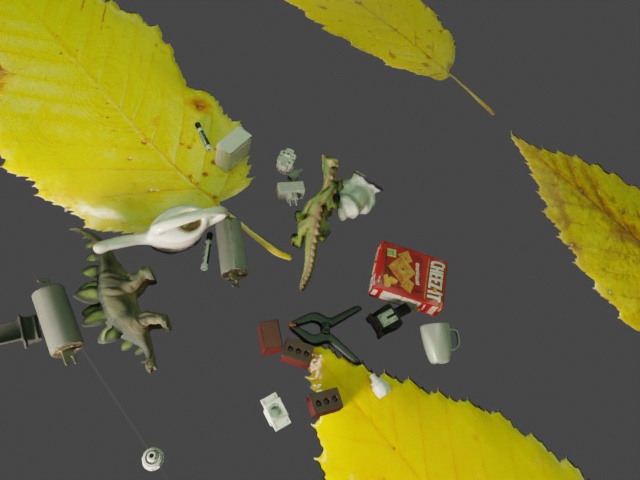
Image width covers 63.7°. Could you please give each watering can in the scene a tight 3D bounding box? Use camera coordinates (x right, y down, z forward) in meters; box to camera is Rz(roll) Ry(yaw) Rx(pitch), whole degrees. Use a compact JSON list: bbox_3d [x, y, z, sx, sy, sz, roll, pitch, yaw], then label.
[{"bbox_3d":[-0.417,-0.019,1.370,0.350,0.222,0.104,-19,84,-23],"label":"watering can"}]

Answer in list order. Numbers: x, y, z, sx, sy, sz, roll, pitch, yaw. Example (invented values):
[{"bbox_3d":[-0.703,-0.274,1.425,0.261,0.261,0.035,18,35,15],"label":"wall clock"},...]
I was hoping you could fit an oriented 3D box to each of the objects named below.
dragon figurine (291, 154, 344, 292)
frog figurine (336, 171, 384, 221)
[{"bbox_3d":[0.005,-0.075,1.495,0.122,0.237,0.420,12,55,-12],"label":"dragon figurine"},{"bbox_3d":[0.105,-0.123,1.626,0.135,0.123,0.161,40,76,-31],"label":"frog figurine"}]
